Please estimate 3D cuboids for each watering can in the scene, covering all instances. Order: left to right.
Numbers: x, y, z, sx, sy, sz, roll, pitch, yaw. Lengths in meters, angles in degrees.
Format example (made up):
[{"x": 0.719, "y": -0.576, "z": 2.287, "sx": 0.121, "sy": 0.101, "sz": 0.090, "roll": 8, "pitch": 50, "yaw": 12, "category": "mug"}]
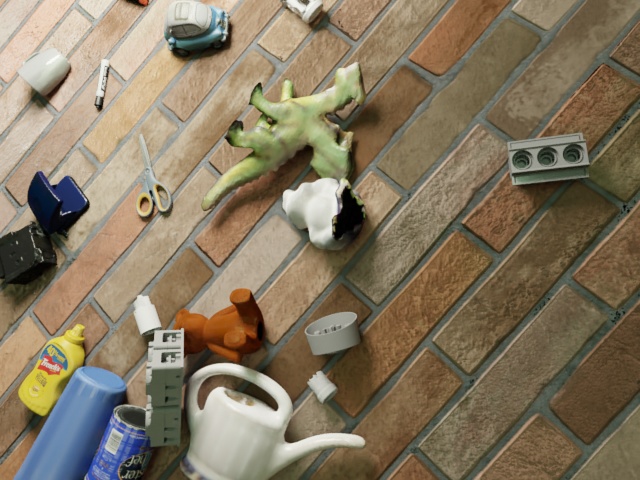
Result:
[{"x": -0.110, "y": 0.369, "z": 0.931, "sx": 0.349, "sy": 0.103, "sz": 0.225, "roll": 23, "pitch": 88, "yaw": 15, "category": "watering can"}]

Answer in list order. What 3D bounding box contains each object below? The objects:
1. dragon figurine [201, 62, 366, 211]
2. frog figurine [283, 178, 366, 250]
[{"x": -0.049, "y": -0.180, "z": 1.030, "sx": 0.244, "sy": 0.122, "sz": 0.408, "roll": 32, "pitch": 99, "yaw": 11, "category": "dragon figurine"}, {"x": 0.003, "y": -0.050, "z": 0.992, "sx": 0.159, "sy": 0.123, "sz": 0.137, "roll": -1, "pitch": 91, "yaw": 45, "category": "frog figurine"}]
